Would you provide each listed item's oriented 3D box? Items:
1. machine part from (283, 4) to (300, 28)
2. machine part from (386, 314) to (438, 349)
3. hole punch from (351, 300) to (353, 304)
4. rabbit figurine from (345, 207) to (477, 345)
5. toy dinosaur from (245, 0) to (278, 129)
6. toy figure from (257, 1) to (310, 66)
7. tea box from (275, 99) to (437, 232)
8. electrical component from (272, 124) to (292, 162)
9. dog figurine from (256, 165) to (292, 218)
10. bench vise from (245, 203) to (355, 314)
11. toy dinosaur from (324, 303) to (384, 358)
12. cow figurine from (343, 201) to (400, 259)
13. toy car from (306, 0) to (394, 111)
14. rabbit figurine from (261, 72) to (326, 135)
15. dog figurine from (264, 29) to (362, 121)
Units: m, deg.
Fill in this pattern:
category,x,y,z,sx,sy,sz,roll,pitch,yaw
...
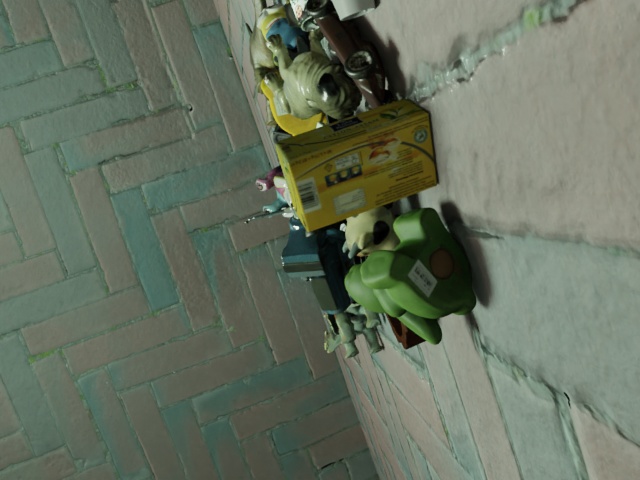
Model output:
category,x,y,z,sx,sy,sz,roll,pitch,yaw
machine part,-0.029,-0.391,0.915,0.084,0.039,0.139,64,174,-17
machine part,0.135,0.090,0.898,0.179,0.056,0.179,162,89,-84
hole punch,0.063,0.072,1.195,0.092,0.116,0.142,44,-165,-13
rabbit figurine,0.109,0.051,0.683,0.159,0.121,0.170,37,153,-17
toy dinosaur,-0.120,-0.429,1.260,0.470,0.105,0.198,96,158,-64
toy figure,-0.070,-0.394,1.050,0.089,0.082,0.180,80,166,-48
tea box,0.044,-0.089,0.630,0.068,0.170,0.098,-122,16,-56
electrical component,-0.063,-0.262,1.258,0.114,0.058,0.134,86,-162,-64
dog figurine,-0.048,-0.152,1.333,0.192,0.219,0.108,1,122,36
bench vise,0.008,-0.005,0.902,0.223,0.129,0.241,58,-148,-27
toy dinosaur,0.081,0.179,1.374,0.404,0.131,0.192,92,158,-55
cow figurine,0.061,-0.059,0.737,0.194,0.127,0.085,58,179,-13
toy car,0.042,-0.242,0.692,0.089,0.053,0.202,51,-169,-54
rabbit figurine,-0.028,-0.275,1.045,0.173,0.122,0.162,-96,-17,-53
dog figurine,-0.003,-0.222,0.845,0.172,0.121,0.191,73,171,-55
